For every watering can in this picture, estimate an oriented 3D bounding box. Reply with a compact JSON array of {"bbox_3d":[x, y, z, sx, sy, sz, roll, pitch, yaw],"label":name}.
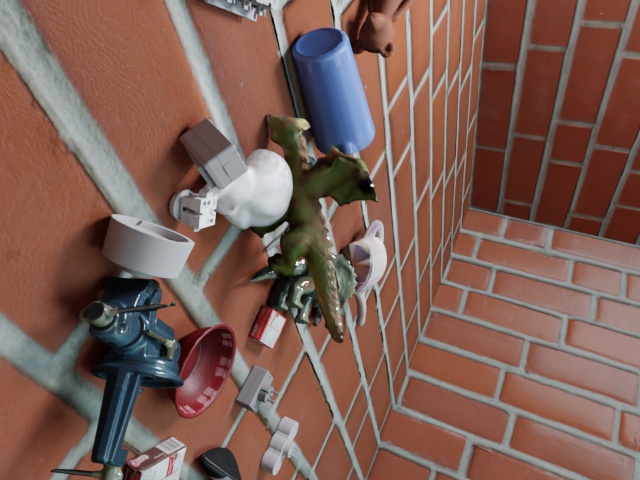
[{"bbox_3d":[0.126,0.112,1.527,0.225,0.104,0.345,-6,109,-65],"label":"watering can"}]

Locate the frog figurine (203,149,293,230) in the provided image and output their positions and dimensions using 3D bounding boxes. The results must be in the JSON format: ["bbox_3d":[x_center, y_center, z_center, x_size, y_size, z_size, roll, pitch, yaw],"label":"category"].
[{"bbox_3d":[-0.113,-0.086,0.839,0.137,0.123,0.159,-56,170,4],"label":"frog figurine"}]

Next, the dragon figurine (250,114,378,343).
[{"bbox_3d":[0.003,-0.046,0.909,0.123,0.415,0.238,-14,157,-47],"label":"dragon figurine"}]
